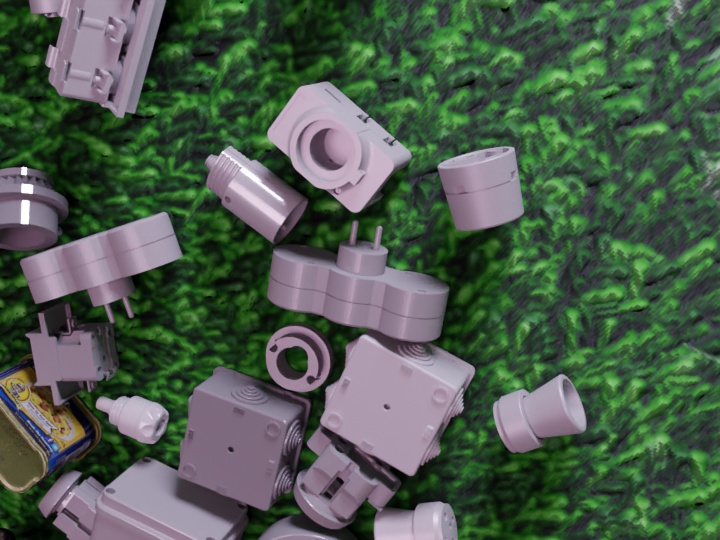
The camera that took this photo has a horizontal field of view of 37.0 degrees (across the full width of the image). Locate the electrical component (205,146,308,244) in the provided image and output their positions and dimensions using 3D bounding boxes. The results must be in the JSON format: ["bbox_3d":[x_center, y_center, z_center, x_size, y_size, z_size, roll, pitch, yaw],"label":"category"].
[{"bbox_3d":[-0.085,-0.061,0.824,0.081,0.043,0.043,37,112,7],"label":"electrical component"}]

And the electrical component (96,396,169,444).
[{"bbox_3d":[-0.195,0.123,0.912,0.061,0.035,0.035,19,109,16],"label":"electrical component"}]

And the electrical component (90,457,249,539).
[{"bbox_3d":[-0.159,0.214,0.899,0.113,0.078,0.057,23,112,12],"label":"electrical component"}]

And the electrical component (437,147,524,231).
[{"bbox_3d":[0.087,-0.057,0.761,0.055,0.055,0.047,-10,104,21],"label":"electrical component"}]

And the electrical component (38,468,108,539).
[{"bbox_3d":[-0.248,0.208,0.946,0.055,0.048,0.066,38,112,-2],"label":"electrical component"}]

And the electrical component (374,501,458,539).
[{"bbox_3d":[0.044,0.206,0.845,0.055,0.045,0.045,-10,100,20],"label":"electrical component"}]

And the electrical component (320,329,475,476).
[{"bbox_3d":[0.027,0.097,0.822,0.100,0.048,0.099,29,111,10],"label":"electrical component"}]

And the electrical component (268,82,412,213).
[{"bbox_3d":[-0.016,-0.090,0.786,0.089,0.056,0.050,41,112,5],"label":"electrical component"}]

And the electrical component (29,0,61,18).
[{"bbox_3d":[-0.243,-0.231,0.838,0.044,0.044,0.065,2,109,18],"label":"electrical component"}]

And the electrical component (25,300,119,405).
[{"bbox_3d":[-0.241,0.069,0.911,0.064,0.042,0.081,-3,103,16],"label":"electrical component"}]

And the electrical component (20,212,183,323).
[{"bbox_3d":[-0.206,0.007,0.877,0.138,0.052,0.073,-16,98,21],"label":"electrical component"}]

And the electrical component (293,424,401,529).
[{"bbox_3d":[-0.016,0.166,0.850,0.078,0.058,0.057,39,109,6],"label":"electrical component"}]

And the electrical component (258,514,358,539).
[{"bbox_3d":[-0.044,0.251,0.874,0.108,0.060,0.108,1,102,4],"label":"electrical component"}]

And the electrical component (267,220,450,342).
[{"bbox_3d":[0.000,0.000,0.805,0.138,0.052,0.073,14,107,15],"label":"electrical component"}]

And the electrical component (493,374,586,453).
[{"bbox_3d":[0.132,0.107,0.791,0.055,0.045,0.045,-24,95,23],"label":"electrical component"}]

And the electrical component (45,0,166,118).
[{"bbox_3d":[-0.190,-0.187,0.811,0.079,0.063,0.121,44,120,49],"label":"electrical component"}]

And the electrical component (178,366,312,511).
[{"bbox_3d":[-0.095,0.137,0.874,0.100,0.048,0.099,18,109,14],"label":"electrical component"}]
